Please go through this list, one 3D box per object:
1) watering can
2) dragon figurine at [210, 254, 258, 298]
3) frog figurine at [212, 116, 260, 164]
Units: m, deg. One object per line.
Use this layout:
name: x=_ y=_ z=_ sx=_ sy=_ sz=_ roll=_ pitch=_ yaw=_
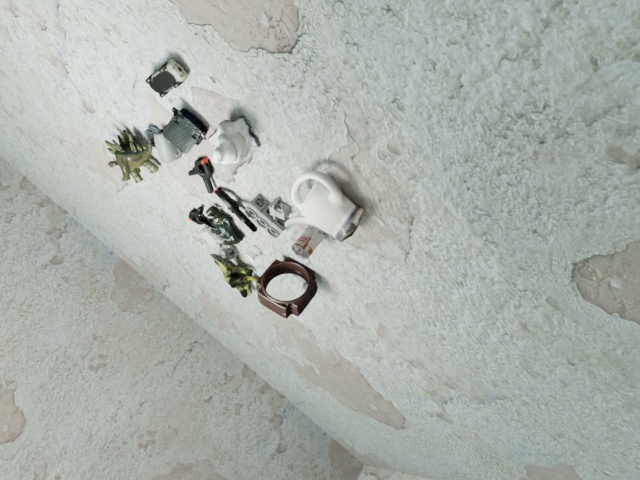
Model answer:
watering can: x=0.005 y=-0.077 z=1.528 sx=0.225 sy=0.106 sz=0.341 roll=36 pitch=151 yaw=5
dragon figurine: x=-0.411 y=0.142 z=2.322 sx=0.244 sy=0.123 sz=0.403 roll=19 pitch=156 yaw=46
frog figurine: x=-0.269 y=-0.275 z=1.505 sx=0.123 sy=0.162 sz=0.134 roll=27 pitch=150 yaw=22
